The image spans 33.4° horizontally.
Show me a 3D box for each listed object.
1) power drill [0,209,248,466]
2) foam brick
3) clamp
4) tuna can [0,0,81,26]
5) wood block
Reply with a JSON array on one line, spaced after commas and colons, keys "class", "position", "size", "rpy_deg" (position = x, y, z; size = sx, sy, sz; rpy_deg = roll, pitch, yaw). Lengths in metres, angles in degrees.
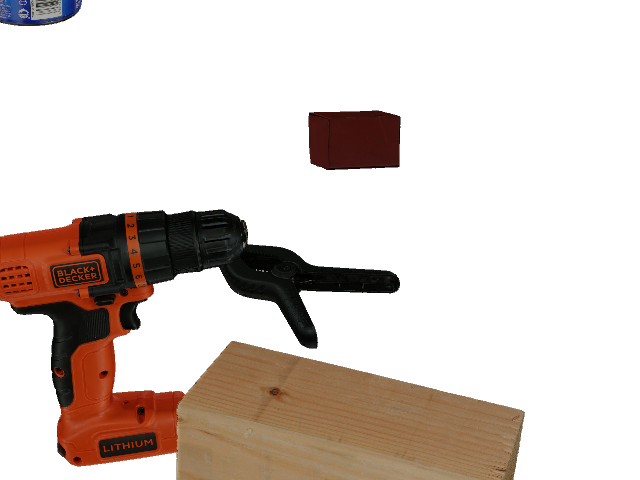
[{"class": "power drill", "position": [-0.136, 0.068, 0.775], "size": [0.184, 0.188, 0.057], "rpy_deg": [-7, 25, -3]}, {"class": "foam brick", "position": [0.033, -0.098, 1.041], "size": [0.078, 0.051, 0.053], "rpy_deg": [-4, 14, -20]}, {"class": "clamp", "position": [-0.039, 0.050, 1.181], "size": [0.210, 0.036, 0.164], "rpy_deg": [17, 31, 26]}, {"class": "tuna can", "position": [-0.233, -0.203, 0.851], "size": [0.086, 0.034, 0.086], "rpy_deg": [5, 35, -4]}, {"class": "wood block", "position": [0.019, 0.144, 0.696], "size": [0.206, 0.090, 0.090], "rpy_deg": [12, 27, 17]}]
